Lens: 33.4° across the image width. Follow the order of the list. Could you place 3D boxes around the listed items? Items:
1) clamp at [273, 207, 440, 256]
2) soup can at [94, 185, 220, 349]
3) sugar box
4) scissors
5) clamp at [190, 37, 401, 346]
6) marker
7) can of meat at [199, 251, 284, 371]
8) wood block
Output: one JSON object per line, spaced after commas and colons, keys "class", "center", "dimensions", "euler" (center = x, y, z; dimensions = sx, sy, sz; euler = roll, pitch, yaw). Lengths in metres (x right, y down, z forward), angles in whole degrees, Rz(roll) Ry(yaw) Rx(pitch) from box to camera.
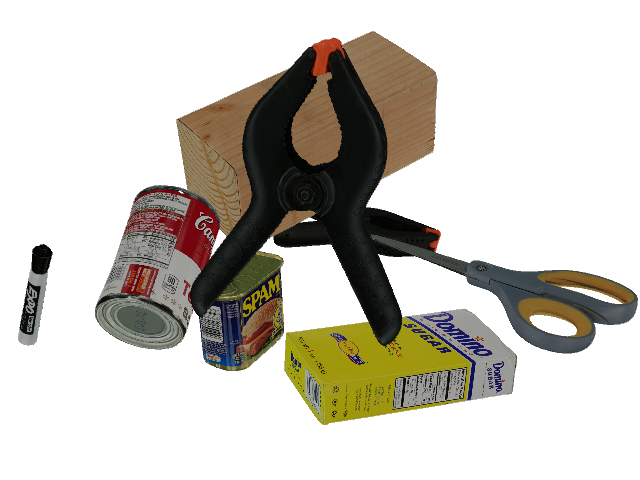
{"class": "clamp", "center": [0.035, -0.013, 1.211], "dimensions": [0.210, 0.036, 0.164], "euler": [14, 22, -5]}
{"class": "soup can", "center": [-0.118, 0.019, 0.780], "dimensions": [0.068, 0.102, 0.068], "euler": [9, -36, 6]}
{"class": "sugar box", "center": [0.067, 0.104, 0.906], "dimensions": [0.176, 0.048, 0.093], "euler": [-9, 27, -19]}
{"class": "scissors", "center": [0.113, 0.034, 0.735], "dimensions": [0.202, 0.016, 0.096], "euler": [10, 31, 21]}
{"class": "clamp", "center": [-0.016, -0.024, 0.588], "dimensions": [0.120, 0.171, 0.039], "euler": [-1, 12, 1]}
{"class": "marker", "center": [-0.279, 0.053, 1.043], "dimensions": [0.020, 0.121, 0.020], "euler": [13, 35, -10]}
{"class": "can of meat", "center": [-0.077, 0.069, 1.053], "dimensions": [0.058, 0.084, 0.101], "euler": [11, 27, 27]}
{"class": "wood block", "center": [-0.007, -0.088, 0.911], "dimensions": [0.205, 0.091, 0.090], "euler": [-28, 49, -25]}
